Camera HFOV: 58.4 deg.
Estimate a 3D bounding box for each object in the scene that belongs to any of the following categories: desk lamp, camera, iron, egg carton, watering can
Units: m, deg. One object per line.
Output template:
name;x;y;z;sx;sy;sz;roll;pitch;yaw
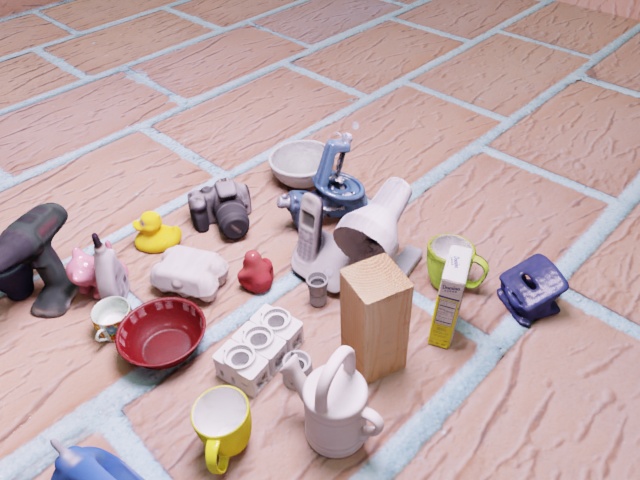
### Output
desk lamp;0.120;-0.005;1.121;0.117;0.214;0.204;21;46;25
camera;-0.220;-0.068;1.293;0.143;0.101;0.136;-13;42;-12
iron;-0.268;0.362;0.770;0.257;0.141;0.119;23;47;26
egg carton;-0.265;0.069;1.161;0.150;0.069;0.107;10;43;14
watering can;0.016;0.235;0.865;0.172;0.194;0.101;7;42;11

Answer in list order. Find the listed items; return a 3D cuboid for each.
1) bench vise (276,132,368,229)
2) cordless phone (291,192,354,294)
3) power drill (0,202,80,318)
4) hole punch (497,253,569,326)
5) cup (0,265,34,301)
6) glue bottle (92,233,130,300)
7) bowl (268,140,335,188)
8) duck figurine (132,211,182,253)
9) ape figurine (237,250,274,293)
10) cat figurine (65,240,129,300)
bench vise;0.013;-0.120;1.252;0.208;0.220;0.121;-29;48;-28
cordless phone;0.010;0.004;1.137;0.147;0.185;0.094;26;49;29
power drill;-0.538;0.045;1.092;0.075;0.209;0.229;1;41;4
hole punch;0.403;0.093;1.093;0.101;0.091;0.108;-13;42;-13
cup;-0.627;0.077;1.145;0.118;0.095;0.091;-7;41;-6
glue bottle;-0.410;0.053;1.105;0.037;0.173;0.078;0;41;2
bowl;-0.044;-0.179;1.433;0.167;0.075;0.167;-1;41;1
duck figurine;-0.361;-0.025;1.260;0.104;0.086;0.077;-5;41;-3
ape figurine;-0.130;0.057;1.153;0.078;0.092;0.076;-15;43;-15
cat figurine;-0.455;0.054;1.148;0.067;0.118;0.128;15;44;19
